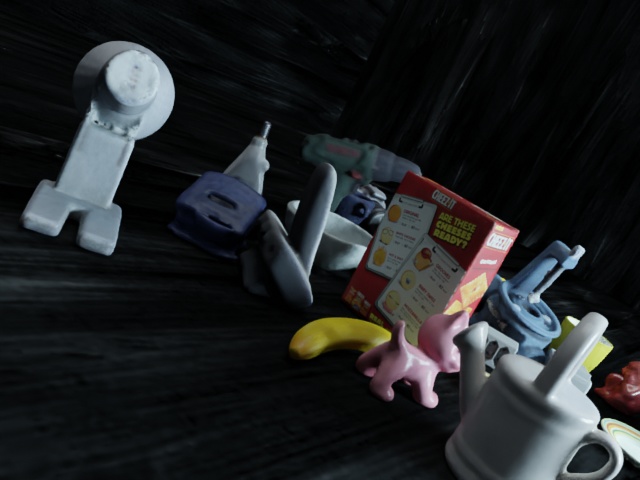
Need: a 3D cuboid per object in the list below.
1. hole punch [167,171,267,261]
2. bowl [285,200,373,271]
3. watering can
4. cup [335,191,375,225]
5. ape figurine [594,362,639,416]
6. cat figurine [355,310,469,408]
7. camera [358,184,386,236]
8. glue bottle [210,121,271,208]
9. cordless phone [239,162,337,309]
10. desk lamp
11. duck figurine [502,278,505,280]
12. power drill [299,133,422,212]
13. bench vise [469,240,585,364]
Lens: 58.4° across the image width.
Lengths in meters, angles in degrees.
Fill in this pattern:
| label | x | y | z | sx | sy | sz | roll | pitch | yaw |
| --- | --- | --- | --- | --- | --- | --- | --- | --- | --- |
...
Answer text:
| label | x | y | z | sx | sy | sz | roll | pitch | yaw |
| --- | --- | --- | --- | --- | --- | --- | --- | --- | --- |
| hole punch | -0.139 | -0.037 | 0.795 | 0.108 | 0.091 | 0.101 | 27 | 14 | 2 |
| bowl | 0.009 | 0.003 | 0.948 | 0.167 | 0.074 | 0.167 | 25 | 14 | -7 |
| watering can | 0.200 | 0.146 | 0.539 | 0.172 | 0.194 | 0.101 | 29 | 14 | 10 |
| cup | 0.062 | -0.051 | 1.195 | 0.092 | 0.095 | 0.117 | 18 | 17 | -31 |
| ape figurine | 0.525 | 0.246 | 0.973 | 0.076 | 0.092 | 0.078 | 32 | 15 | 22 |
| cat figurine | 0.119 | 0.120 | 0.643 | 0.128 | 0.117 | 0.067 | 17 | 17 | -33 |
| camera | 0.105 | -0.074 | 1.341 | 0.144 | 0.101 | 0.136 | 19 | 16 | -26 |
| glue bottle | -0.118 | -0.113 | 0.933 | 0.078 | 0.173 | 0.037 | 23 | 15 | -14 |
| cordless phone | -0.027 | -0.020 | 0.740 | 0.094 | 0.185 | 0.147 | 20 | 15 | -23 |
| desk lamp | -0.242 | -0.122 | 0.662 | 0.118 | 0.213 | 0.202 | 20 | 16 | -24 |
| duck figurine | 0.341 | 0.116 | 1.118 | 0.104 | 0.086 | 0.078 | 35 | 16 | 30 |
| power drill | 0.050 | -0.095 | 1.097 | 0.229 | 0.208 | 0.076 | 28 | 14 | 5 |
| bench vise | 0.327 | 0.079 | 0.952 | 0.122 | 0.219 | 0.206 | 13 | 20 | -43 |
